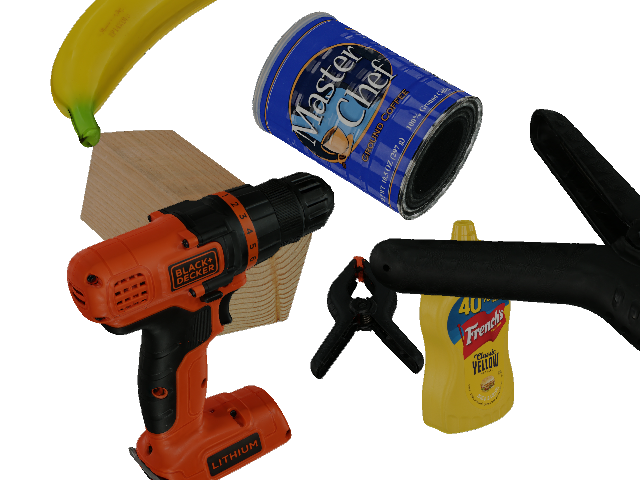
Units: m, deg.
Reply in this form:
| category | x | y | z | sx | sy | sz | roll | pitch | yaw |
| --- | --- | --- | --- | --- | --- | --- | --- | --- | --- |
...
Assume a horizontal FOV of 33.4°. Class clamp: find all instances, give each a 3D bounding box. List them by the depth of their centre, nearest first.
| category | x | y | z | sx | sy | sz | roll | pitch | yaw |
| --- | --- | --- | --- | --- | --- | --- | --- | --- | --- |
| clamp | 0.139 | 0.014 | 0.493 | 0.210 | 0.036 | 0.164 | 33 | 50 | 33 |
| clamp | 0.058 | 0.087 | 1.186 | 0.120 | 0.171 | 0.039 | 7 | -43 | 3 |

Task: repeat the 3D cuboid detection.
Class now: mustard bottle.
| category | x | y | z | sx | sy | sz | roll | pitch | yaw |
| --- | --- | --- | --- | --- | --- | --- | --- | --- | --- |
| mustard bottle | 0.135 | 0.076 | 0.987 | 0.096 | 0.192 | 0.058 | -13 | 17 | -33 |

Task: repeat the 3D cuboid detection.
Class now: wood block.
| category | x | y | z | sx | sy | sz | roll | pitch | yaw |
| --- | --- | --- | --- | --- | --- | --- | --- | --- | --- |
| wood block | -0.114 | -0.014 | 0.937 | 0.090 | 0.091 | 0.206 | -9 | 34 | -44 |

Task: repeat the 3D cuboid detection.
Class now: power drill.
| category | x | y | z | sx | sy | sz | roll | pitch | yaw |
| --- | --- | --- | --- | --- | --- | --- | --- | --- | --- |
| power drill | -0.065 | 0.058 | 0.691 | 0.184 | 0.188 | 0.057 | -22 | 32 | -29 |

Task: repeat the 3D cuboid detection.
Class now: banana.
| category | x | y | z | sx | sy | sz | roll | pitch | yaw |
| --- | --- | --- | --- | --- | --- | --- | --- | --- | --- |
| banana | -0.078 | -0.121 | 0.562 | 0.070 | 0.197 | 0.037 | 31 | -27 | 19 |

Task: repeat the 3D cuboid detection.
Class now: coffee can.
| category | x | y | z | sx | sy | sz | roll | pitch | yaw |
| --- | --- | --- | --- | --- | --- | --- | --- | --- | --- |
| coffee can | 0.035 | -0.094 | 0.799 | 0.140 | 0.103 | 0.102 | 34 | 14 | 21 |
